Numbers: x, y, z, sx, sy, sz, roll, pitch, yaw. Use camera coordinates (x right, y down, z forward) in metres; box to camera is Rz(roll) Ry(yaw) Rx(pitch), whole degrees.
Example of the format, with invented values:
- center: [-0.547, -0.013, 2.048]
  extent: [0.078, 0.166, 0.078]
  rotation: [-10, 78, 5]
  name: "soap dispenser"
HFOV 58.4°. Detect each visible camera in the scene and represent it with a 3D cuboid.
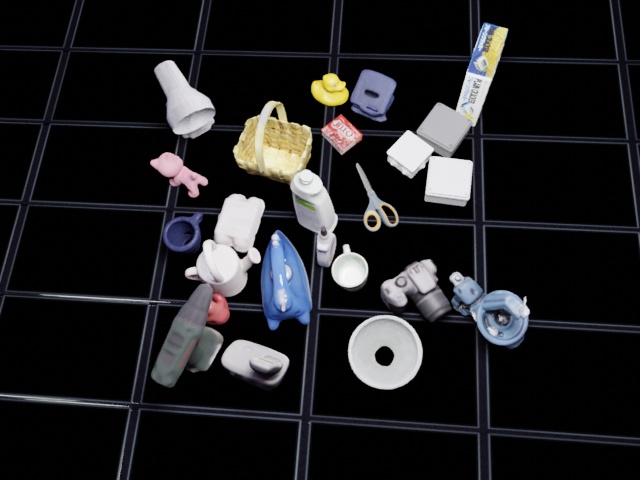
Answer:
- center: [0.233, 0.130, 1.340]
  extent: [0.143, 0.101, 0.136]
  rotation: [-31, 71, -8]
  name: "camera"

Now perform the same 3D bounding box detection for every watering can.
- center: [-0.230, 0.057, 1.344]
  extent: [0.173, 0.194, 0.100]
  rotation: [-34, 71, -9]
  name: "watering can"

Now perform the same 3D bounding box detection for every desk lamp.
- center: [-0.352, -0.352, 1.490]
  extent: [0.118, 0.213, 0.203]
  rotation: [-30, 71, -7]
  name: "desk lamp"

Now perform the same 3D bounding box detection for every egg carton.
- center: [-0.204, -0.043, 1.445]
  extent: [0.107, 0.069, 0.150]
  rotation: [12, 71, 8]
  name: "egg carton"

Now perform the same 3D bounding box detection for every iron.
- center: [-0.093, 0.074, 1.358]
  extent: [0.118, 0.141, 0.258]
  rotation: [-10, 70, 0]
  name: "iron"

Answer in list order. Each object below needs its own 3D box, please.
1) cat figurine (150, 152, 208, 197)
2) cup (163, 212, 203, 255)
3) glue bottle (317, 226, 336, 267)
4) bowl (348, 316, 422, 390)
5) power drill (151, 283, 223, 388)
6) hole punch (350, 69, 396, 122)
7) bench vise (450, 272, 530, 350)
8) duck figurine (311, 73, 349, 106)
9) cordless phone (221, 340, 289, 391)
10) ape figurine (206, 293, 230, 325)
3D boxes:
- center: [-0.366, -0.180, 1.479]
  extent: [0.127, 0.118, 0.067]
  rotation: [26, 74, 12]
  name: "cat figurine"
- center: [-0.326, -0.012, 1.427]
  extent: [0.091, 0.095, 0.118]
  rotation: [34, 75, 14]
  name: "cup"
- center: [0.012, 0.005, 1.360]
  extent: [0.037, 0.173, 0.078]
  rotation: [10, 71, 7]
  name: "glue bottle"
- center: [0.148, 0.261, 1.311]
  extent: [0.167, 0.075, 0.167]
  rotation: [-1, 70, 3]
  name: "bowl"
- center: [-0.285, 0.221, 1.279]
  extent: [0.075, 0.208, 0.230]
  rotation: [23, 73, 12]
  name: "power drill"
- center: [0.144, -0.388, 1.539]
  extent: [0.108, 0.091, 0.101]
  rotation: [24, 73, 12]
  name: "hole punch"
- center: [0.371, 0.151, 1.261]
  extent: [0.207, 0.220, 0.121]
  rotation: [25, 73, 12]
  name: "bench vise"
- center: [0.026, -0.420, 1.561]
  extent: [0.104, 0.086, 0.077]
  rotation: [16, 72, 9]
  name: "duck figurine"
- center: [-0.151, 0.268, 1.267]
  extent: [0.147, 0.185, 0.094]
  rotation: [16, 72, 9]
  name: "cordless phone"
- center: [-0.256, 0.164, 1.361]
  extent: [0.078, 0.092, 0.076]
  rotation: [-40, 73, -11]
  name: "ape figurine"
